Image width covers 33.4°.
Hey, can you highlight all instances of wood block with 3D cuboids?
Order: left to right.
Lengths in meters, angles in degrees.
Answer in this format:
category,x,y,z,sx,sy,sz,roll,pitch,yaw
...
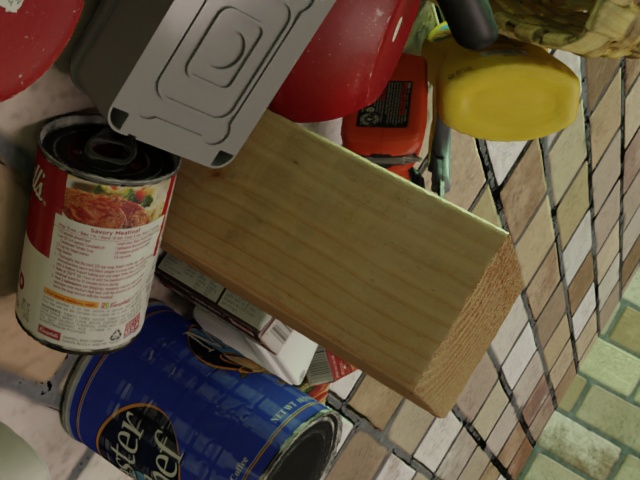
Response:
category,x,y,z,sx,sy,sz,roll,pitch,yaw
wood block,-0.004,0.001,0.578,0.090,0.206,0.090,-58,157,-8

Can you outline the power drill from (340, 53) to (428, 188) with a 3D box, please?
category,x,y,z,sx,sy,sz,roll,pitch,yaw
power drill,0.055,-0.043,0.798,0.184,0.057,0.187,-82,168,-45

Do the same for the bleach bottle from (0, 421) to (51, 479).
category,x,y,z,sx,sy,sz,roll,pitch,yaw
bleach bottle,-0.239,0.181,0.488,0.250,0.068,0.103,-31,144,-46

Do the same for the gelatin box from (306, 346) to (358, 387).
category,x,y,z,sx,sy,sz,roll,pitch,yaw
gelatin box,0.009,0.063,0.850,0.073,0.030,0.089,-19,93,-56

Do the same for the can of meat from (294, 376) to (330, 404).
category,x,y,z,sx,sy,sz,roll,pitch,yaw
can of meat,-0.035,0.136,0.870,0.101,0.057,0.084,-27,138,-54

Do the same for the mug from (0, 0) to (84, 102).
category,x,y,z,sx,sy,sz,roll,pitch,yaw
mug,-0.138,-0.085,0.358,0.117,0.082,0.093,-63,157,4

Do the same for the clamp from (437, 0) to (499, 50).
category,x,y,z,sx,sy,sz,roll,pitch,yaw
clamp,0.048,-0.211,0.550,0.209,0.036,0.164,23,70,-53

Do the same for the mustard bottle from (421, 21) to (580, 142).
category,x,y,z,sx,sy,sz,roll,pitch,yaw
mustard bottle,0.126,-0.133,0.804,0.191,0.096,0.058,-95,-177,-64

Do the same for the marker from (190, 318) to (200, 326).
category,x,y,z,sx,sy,sz,roll,pitch,yaw
marker,-0.091,0.102,0.758,0.020,0.020,0.121,-38,148,-43

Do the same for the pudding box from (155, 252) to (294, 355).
category,x,y,z,sx,sy,sz,roll,pitch,yaw
pudding box,-0.035,0.001,0.666,0.113,0.090,0.039,-55,155,-13

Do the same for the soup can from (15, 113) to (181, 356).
category,x,y,z,sx,sy,sz,roll,pitch,yaw
soup can,-0.112,-0.002,0.529,0.068,0.069,0.102,-28,142,-52

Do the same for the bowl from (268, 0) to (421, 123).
category,x,y,z,sx,sy,sz,roll,pitch,yaw
bowl,0.021,-0.131,0.624,0.162,0.055,0.162,23,89,-81

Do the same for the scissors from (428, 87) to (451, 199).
category,x,y,z,sx,sy,sz,roll,pitch,yaw
scissors,0.096,-0.045,0.860,0.096,0.016,0.201,88,6,-64

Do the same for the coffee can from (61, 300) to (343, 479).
category,x,y,z,sx,sy,sz,roll,pitch,yaw
coffee can,-0.072,0.114,0.654,0.102,0.140,0.103,-46,153,-32
